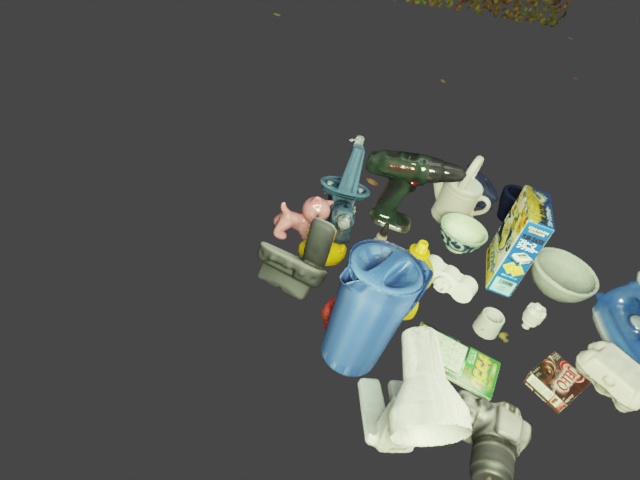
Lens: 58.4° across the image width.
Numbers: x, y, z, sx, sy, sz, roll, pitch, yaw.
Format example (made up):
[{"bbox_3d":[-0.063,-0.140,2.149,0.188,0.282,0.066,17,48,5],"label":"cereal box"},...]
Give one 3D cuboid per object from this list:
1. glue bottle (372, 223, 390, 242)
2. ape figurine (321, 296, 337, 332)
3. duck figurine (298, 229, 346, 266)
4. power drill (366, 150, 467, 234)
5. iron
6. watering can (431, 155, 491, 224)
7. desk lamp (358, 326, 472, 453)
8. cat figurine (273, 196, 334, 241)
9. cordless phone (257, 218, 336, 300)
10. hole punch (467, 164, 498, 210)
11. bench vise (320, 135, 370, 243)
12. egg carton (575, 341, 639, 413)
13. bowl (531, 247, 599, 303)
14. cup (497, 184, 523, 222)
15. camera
[{"bbox_3d":[0.111,0.033,1.187,0.037,0.173,0.078,32,40,16],"label":"glue bottle"},{"bbox_3d":[0.048,0.131,1.109,0.077,0.092,0.076,24,39,7],"label":"ape figurine"},{"bbox_3d":[0.011,0.004,1.250,0.105,0.086,0.077,11,39,-10],"label":"duck figurine"},{"bbox_3d":[0.210,-0.123,1.387,0.229,0.208,0.075,19,38,-1],"label":"power drill"},{"bbox_3d":[0.714,0.195,1.273,0.119,0.141,0.258,13,39,-8],"label":"iron"},{"bbox_3d":[0.361,-0.135,1.477,0.173,0.194,0.101,19,38,0],"label":"watering can"},{"bbox_3d":[0.142,0.252,0.905,0.118,0.213,0.203,8,40,-14],"label":"desk lamp"},{"bbox_3d":[-0.033,-0.059,1.281,0.128,0.118,0.067,6,40,-16],"label":"cat figurine"},{"bbox_3d":[-0.044,0.013,1.136,0.147,0.185,0.094,23,38,5],"label":"cordless phone"},{"bbox_3d":[0.453,-0.152,1.619,0.101,0.091,0.108,10,39,-11],"label":"hole punch"},{"bbox_3d":[0.073,-0.113,1.309,0.122,0.220,0.207,1,42,-21],"label":"bench vise"},{"bbox_3d":[0.607,0.280,1.184,0.107,0.069,0.150,-20,53,-39],"label":"egg carton"},{"bbox_3d":[0.579,0.097,1.387,0.167,0.075,0.167,12,39,-9],"label":"bowl"},{"bbox_3d":[0.525,-0.084,1.565,0.091,0.095,0.118,24,39,7],"label":"cup"},{"bbox_3d":[0.278,0.336,0.953,0.143,0.101,0.137,24,38,6],"label":"camera"}]
